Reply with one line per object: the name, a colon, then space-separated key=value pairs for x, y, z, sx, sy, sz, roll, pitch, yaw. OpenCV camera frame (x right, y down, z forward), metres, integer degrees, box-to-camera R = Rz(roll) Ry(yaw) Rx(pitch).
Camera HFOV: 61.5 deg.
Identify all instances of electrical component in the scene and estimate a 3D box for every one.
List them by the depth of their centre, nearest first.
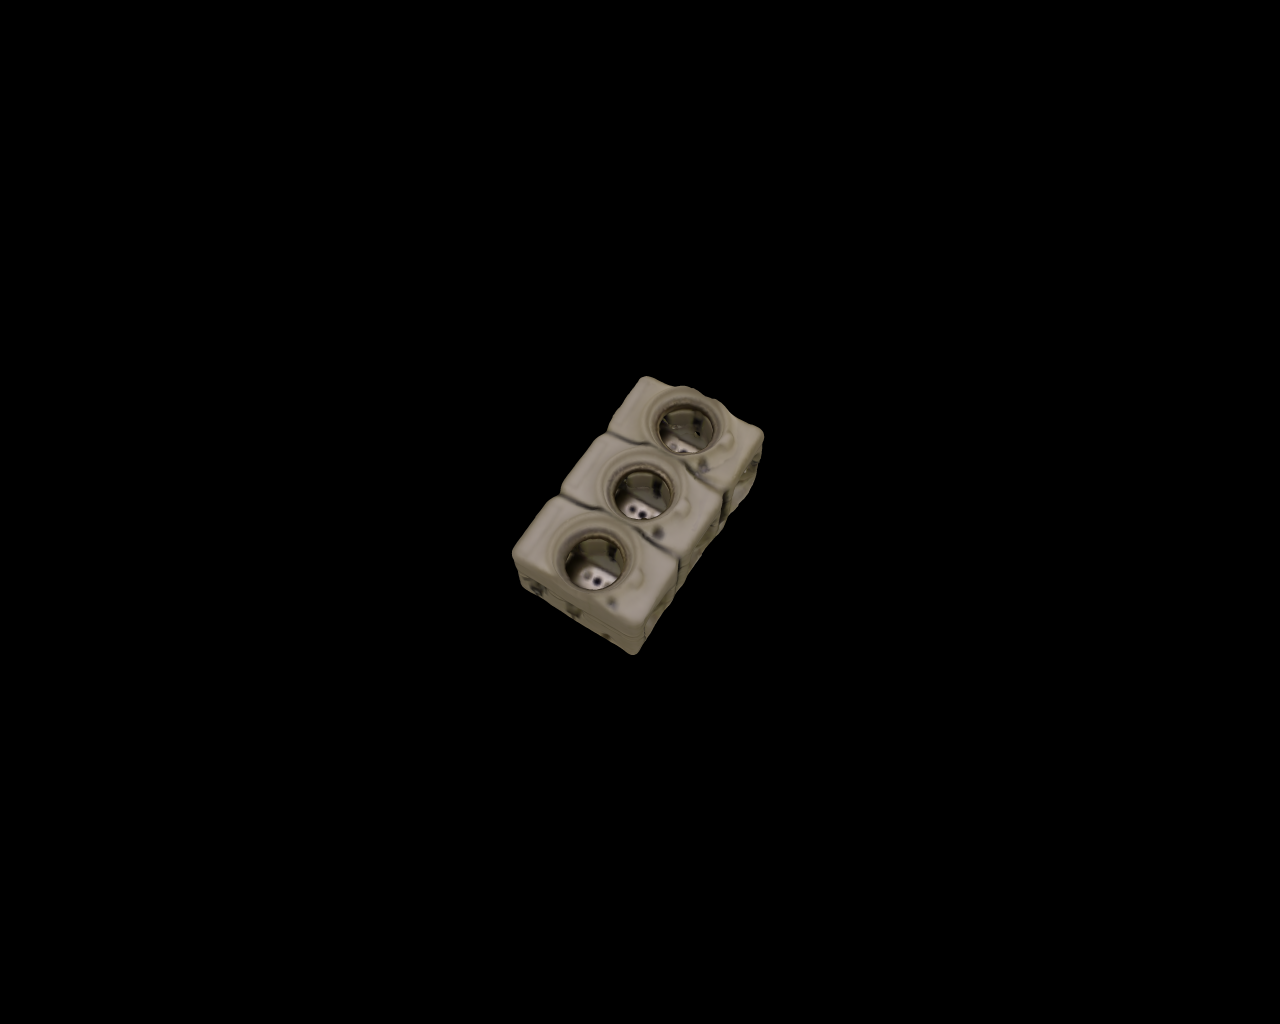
electrical component: x=0.001 y=-0.003 z=0.650 sx=0.089 sy=0.150 sz=0.061 roll=29 pitch=-24 yaw=14
